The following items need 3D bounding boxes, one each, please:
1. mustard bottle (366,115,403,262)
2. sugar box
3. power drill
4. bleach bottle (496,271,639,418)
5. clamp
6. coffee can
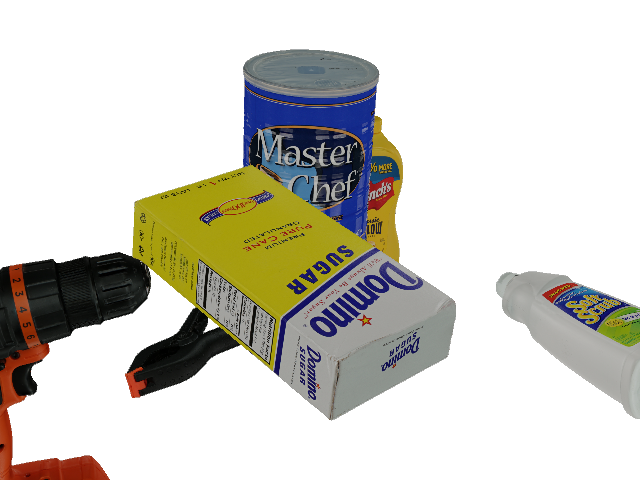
[{"bbox_3d":[0.038,-0.051,1.086,0.096,0.192,0.058,-7,20,-26],"label":"mustard bottle"},{"bbox_3d":[-0.019,0.021,0.600,0.093,0.048,0.176,-22,41,-38],"label":"sugar box"},{"bbox_3d":[-0.188,0.102,0.689,0.184,0.188,0.057,-12,26,-9],"label":"power drill"},{"bbox_3d":[0.253,0.085,1.045,0.102,0.068,0.251,-15,24,-25],"label":"bleach bottle"},{"bbox_3d":[-0.130,0.114,1.131,0.120,0.039,0.171,-8,21,36],"label":"clamp"},{"bbox_3d":[-0.010,-0.067,0.832,0.103,0.140,0.103,2,26,-1],"label":"coffee can"}]
